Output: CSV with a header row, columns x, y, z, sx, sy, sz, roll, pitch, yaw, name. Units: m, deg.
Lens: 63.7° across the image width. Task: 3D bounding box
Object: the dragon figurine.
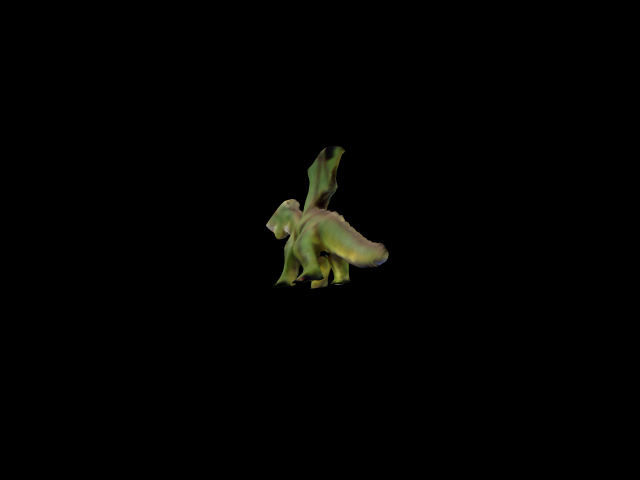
x,y,z,sx,sy,sz,roll,pitch,yaw,name
0.003,-0.043,0.850,0.122,0.246,0.406,8,-16,-27,dragon figurine
